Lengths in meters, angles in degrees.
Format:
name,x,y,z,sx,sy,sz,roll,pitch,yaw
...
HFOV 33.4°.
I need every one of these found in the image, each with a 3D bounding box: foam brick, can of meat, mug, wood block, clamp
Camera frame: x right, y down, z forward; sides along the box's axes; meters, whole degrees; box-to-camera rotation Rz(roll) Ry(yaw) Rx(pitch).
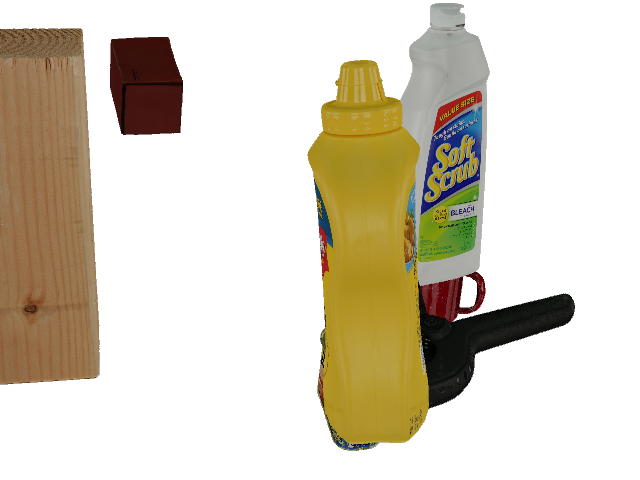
name,x,y,z,sx,sy,sz,roll,pitch,yaw
foam brick,-0.151,-0.134,0.919,0.053,0.051,0.078,-4,40,-16
can of meat,0.032,0.147,1.069,0.057,0.084,0.102,-6,44,-12
mug,0.135,0.051,1.242,0.117,0.081,0.093,13,25,21
wood block,-0.189,-0.022,0.668,0.090,0.206,0.090,-3,22,-11
clamp,0.079,0.072,0.836,0.165,0.036,0.209,22,39,34

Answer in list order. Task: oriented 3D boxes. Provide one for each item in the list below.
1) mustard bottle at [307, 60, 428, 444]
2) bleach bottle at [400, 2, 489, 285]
name,x,y,z,sx,sy,sz,roll,pitch,yaw
mustard bottle,0.025,0.002,0.559,0.058,0.192,0.096,-2,18,5
bleach bottle,0.103,-0.088,0.977,0.102,0.251,0.068,-11,24,-26
